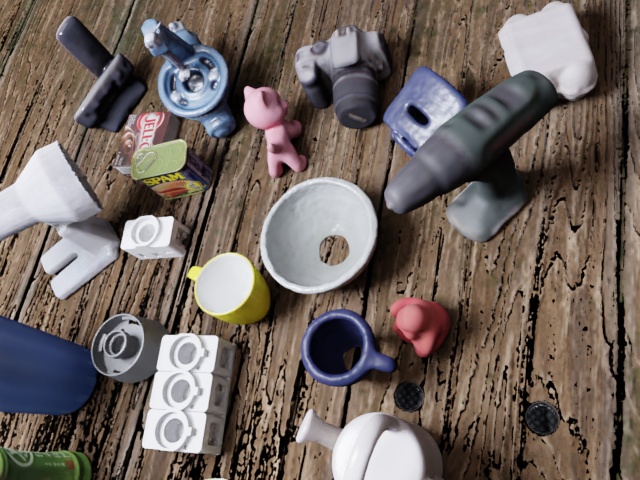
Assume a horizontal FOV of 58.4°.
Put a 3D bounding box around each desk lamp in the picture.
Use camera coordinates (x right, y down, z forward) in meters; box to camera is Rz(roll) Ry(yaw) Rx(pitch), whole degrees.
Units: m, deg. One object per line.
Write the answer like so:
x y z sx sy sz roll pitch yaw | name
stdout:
-0.406 -0.028 0.881 0.203 0.214 0.117 -40 60 2 | desk lamp

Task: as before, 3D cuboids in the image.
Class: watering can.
0.056 0.233 0.601 0.172 0.194 0.101 -4 67 20 | watering can

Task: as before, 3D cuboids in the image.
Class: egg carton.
0.309 -0.251 0.779 0.107 0.070 0.150 -15 64 15 | egg carton

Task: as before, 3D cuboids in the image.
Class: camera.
0.035 -0.242 0.865 0.143 0.101 0.137 -10 65 17 | camera

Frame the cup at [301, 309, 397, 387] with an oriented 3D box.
0.046 0.143 0.701 0.117 0.095 0.092 13 74 26 | cup

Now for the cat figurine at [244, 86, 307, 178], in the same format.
-0.075 -0.175 0.870 0.067 0.118 0.127 -18 63 14 | cat figurine

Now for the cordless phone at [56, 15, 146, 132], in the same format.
-0.414 -0.291 1.012 0.093 0.185 0.148 21 77 28 | cordless phone

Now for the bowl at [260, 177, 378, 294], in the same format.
0.007 0.003 0.787 0.167 0.075 0.167 -8 66 18 | bowl

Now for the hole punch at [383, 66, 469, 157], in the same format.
0.147 -0.167 0.795 0.101 0.091 0.108 -40 60 1 | hole punch

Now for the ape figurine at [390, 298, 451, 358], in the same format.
0.117 0.100 0.693 0.076 0.092 0.078 -17 63 14 | ape figurine

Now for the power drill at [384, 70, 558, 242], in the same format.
0.184 -0.080 0.676 0.230 0.209 0.075 -46 60 -2 | power drill

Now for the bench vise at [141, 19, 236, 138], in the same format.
-0.230 -0.284 0.917 0.121 0.220 0.207 -42 60 0 | bench vise
